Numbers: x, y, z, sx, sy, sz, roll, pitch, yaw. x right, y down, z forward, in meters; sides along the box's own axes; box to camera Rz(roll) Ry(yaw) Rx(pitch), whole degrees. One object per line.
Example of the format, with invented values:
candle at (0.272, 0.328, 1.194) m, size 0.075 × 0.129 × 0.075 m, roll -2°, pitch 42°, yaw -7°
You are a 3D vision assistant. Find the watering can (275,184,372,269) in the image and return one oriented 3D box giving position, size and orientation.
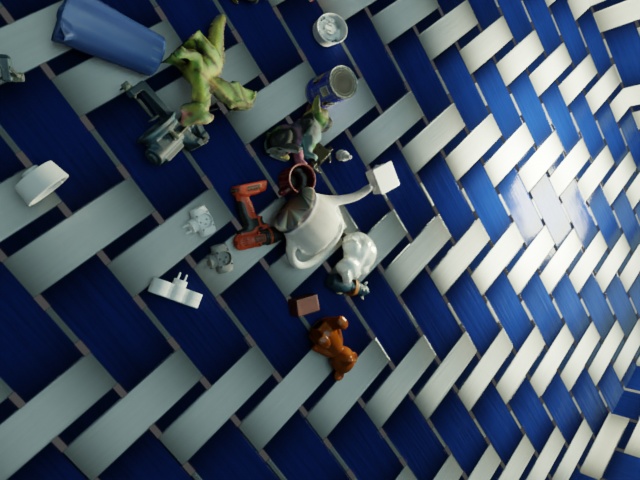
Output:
watering can at (0.005, -0.076, 1.513) m, size 0.105 × 0.350 × 0.221 m, roll 27°, pitch -13°, yaw 47°

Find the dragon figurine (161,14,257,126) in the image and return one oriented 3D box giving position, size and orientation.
dragon figurine at (-0.269, -0.439, 1.363) m, size 0.121 × 0.240 × 0.420 m, roll -26°, pitch 27°, yaw 43°

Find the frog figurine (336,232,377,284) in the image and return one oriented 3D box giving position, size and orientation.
frog figurine at (0.110, 0.056, 1.595) m, size 0.122 × 0.135 × 0.163 m, roll -6°, pitch 30°, yaw 17°
